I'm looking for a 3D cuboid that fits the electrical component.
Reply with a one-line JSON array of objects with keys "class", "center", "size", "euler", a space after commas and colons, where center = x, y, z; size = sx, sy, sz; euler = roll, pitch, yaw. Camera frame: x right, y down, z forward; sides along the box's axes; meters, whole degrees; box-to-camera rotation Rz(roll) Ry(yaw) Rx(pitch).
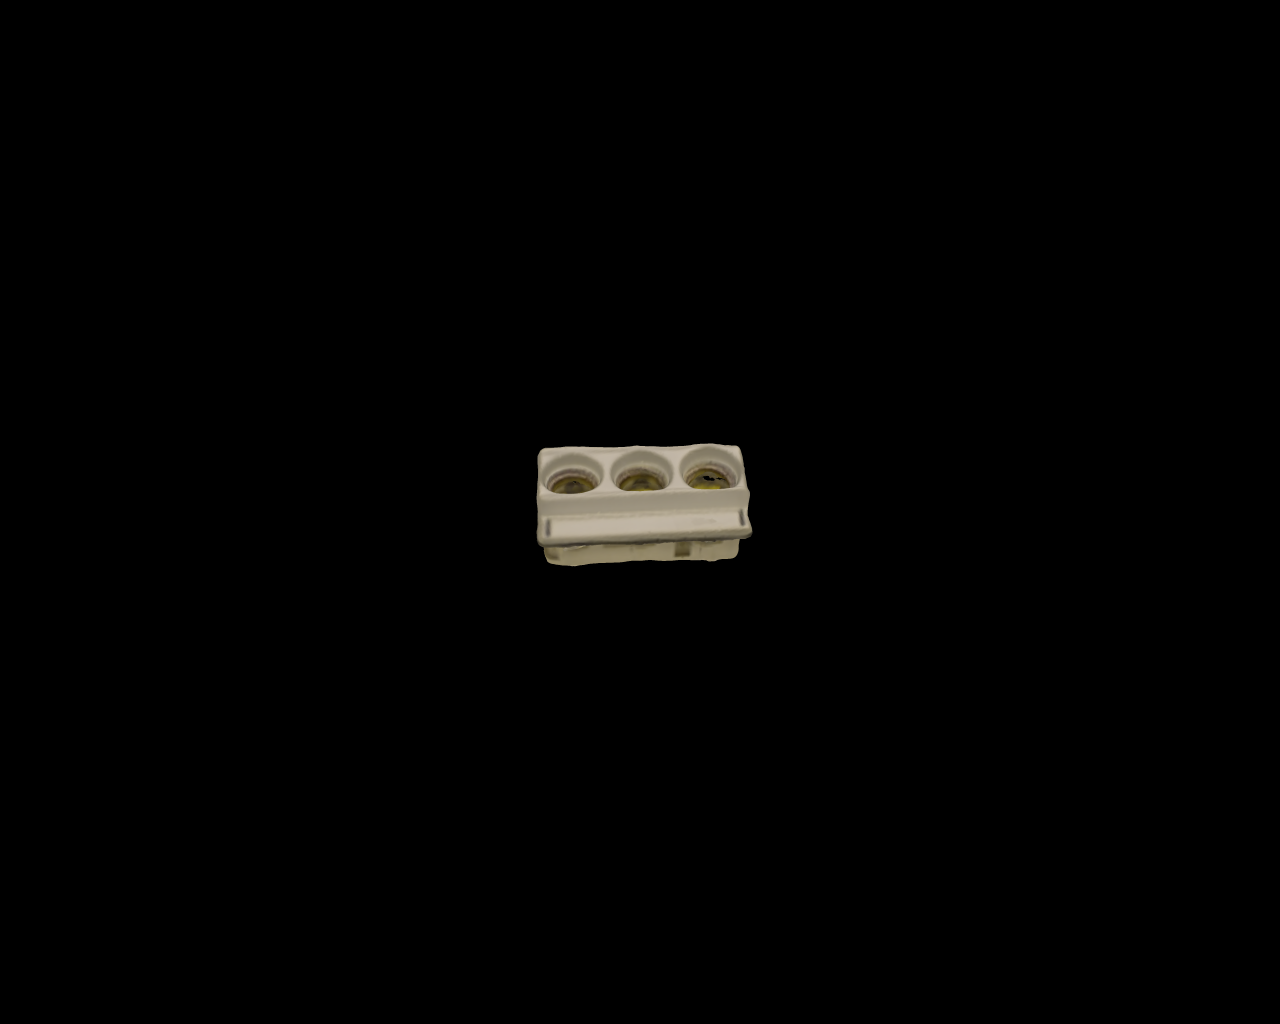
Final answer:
[{"class": "electrical component", "center": [0.001, -0.003, 0.650], "size": [0.121, 0.063, 0.079], "euler": [-2, 43, -2]}]
